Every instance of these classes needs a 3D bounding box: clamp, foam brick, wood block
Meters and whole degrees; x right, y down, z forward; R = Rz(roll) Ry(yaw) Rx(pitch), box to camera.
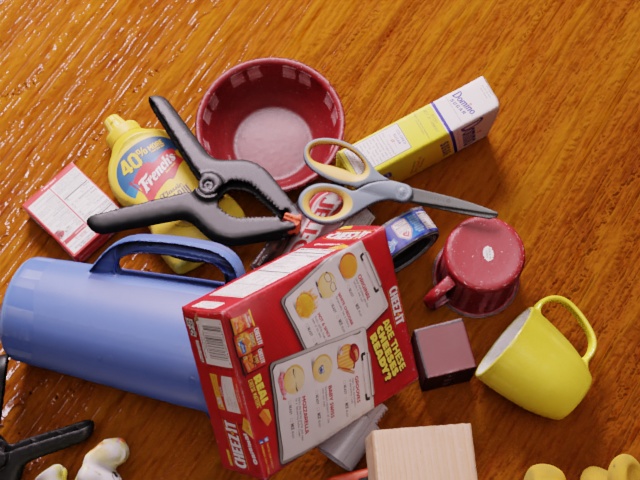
[{"bbox_3d":[-0.309,0.210,1.055,0.120,0.039,0.171,33,97,-4],"label":"clamp"},{"bbox_3d":[-0.116,-0.059,1.095,0.210,0.036,0.164,14,69,3],"label":"clamp"},{"bbox_3d":[0.122,0.116,1.067,0.053,0.078,0.051,-14,72,-1],"label":"foam brick"},{"bbox_3d":[0.096,0.274,0.949,0.090,0.090,0.206,-4,74,-4],"label":"wood block"}]

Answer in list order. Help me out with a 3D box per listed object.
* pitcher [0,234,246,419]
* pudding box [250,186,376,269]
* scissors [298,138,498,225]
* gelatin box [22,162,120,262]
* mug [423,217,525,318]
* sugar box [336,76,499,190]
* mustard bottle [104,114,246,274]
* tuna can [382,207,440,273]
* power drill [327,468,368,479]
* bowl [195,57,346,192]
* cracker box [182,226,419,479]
[{"bbox_3d":[-0.185,0.079,1.059,0.243,0.145,0.149,11,67,8],"label":"pitcher"},{"bbox_3d":[-0.007,0.001,1.106,0.090,0.039,0.113,16,68,51],"label":"pudding box"},{"bbox_3d":[0.066,-0.033,1.059,0.202,0.016,0.096,29,83,6],"label":"scissors"},{"bbox_3d":[-0.263,-0.028,1.153,0.089,0.030,0.073,42,76,14],"label":"gelatin box"},{"bbox_3d":[0.154,0.032,1.091,0.117,0.081,0.093,-32,73,-9],"label":"mug"},{"bbox_3d":[0.102,-0.102,1.132,0.176,0.093,0.048,-26,77,-6],"label":"sugar box"},{"bbox_3d":[-0.171,-0.062,1.146,0.096,0.058,0.192,-37,74,-12],"label":"mustard bottle"},{"bbox_3d":[0.081,0.005,1.101,0.086,0.086,0.034,-33,75,-9],"label":"tuna can"},{"bbox_3d":[0.061,0.312,1.014,0.184,0.057,0.188,-13,74,-6],"label":"power drill"},{"bbox_3d":[-0.053,-0.116,1.161,0.162,0.055,0.162,-1,71,2],"label":"bowl"},{"bbox_3d":[-0.014,0.098,0.995,0.213,0.072,0.164,-27,110,-40],"label":"cracker box"}]
